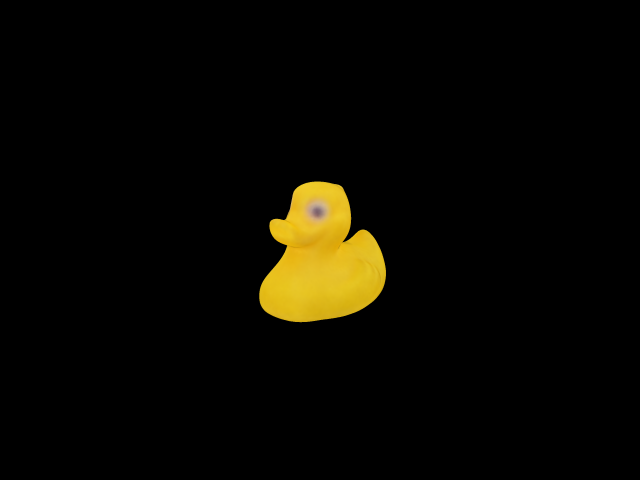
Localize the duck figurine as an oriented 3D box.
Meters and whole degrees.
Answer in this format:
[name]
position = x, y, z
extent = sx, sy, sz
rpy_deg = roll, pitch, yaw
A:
[duck figurine]
position = 0.004, 0.001, 0.400
extent = 0.077, 0.086, 0.105
rpy_deg = 14, 20, 42
